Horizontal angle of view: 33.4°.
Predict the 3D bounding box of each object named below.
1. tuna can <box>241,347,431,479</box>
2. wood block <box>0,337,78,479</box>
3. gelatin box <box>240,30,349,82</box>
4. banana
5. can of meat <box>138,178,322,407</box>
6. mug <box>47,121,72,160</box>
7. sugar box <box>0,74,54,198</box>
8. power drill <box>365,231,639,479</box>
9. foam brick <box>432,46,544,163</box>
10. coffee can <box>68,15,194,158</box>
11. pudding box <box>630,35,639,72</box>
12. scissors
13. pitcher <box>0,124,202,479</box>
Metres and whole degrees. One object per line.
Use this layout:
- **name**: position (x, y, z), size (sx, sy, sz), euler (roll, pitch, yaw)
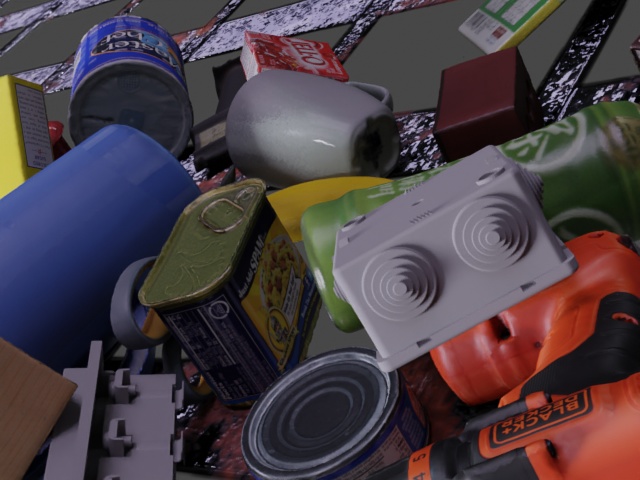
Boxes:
- **tuna can**: position (0.006, 0.091, 0.502), size (0.086, 0.033, 0.086), euler (-23, 30, 14)
- **wood block**: position (-0.217, 0.133, 0.497), size (0.090, 0.090, 0.206), euler (-3, 54, 55)
- **gelatin box**: position (-0.022, -0.138, 0.853), size (0.073, 0.030, 0.089), euler (6, 27, -14)
- **banana**: position (0.010, -0.011, 0.654), size (0.069, 0.037, 0.198), euler (-45, 32, -25)
- **can of meat**: position (-0.044, 0.030, 0.592), size (0.058, 0.084, 0.102), euler (-15, 32, 26)
- **mug**: position (-0.238, -0.036, 0.879), size (0.117, 0.081, 0.093), euler (-11, 34, 31)
- **sugar box**: position (-0.237, -0.022, 0.781), size (0.093, 0.048, 0.176), euler (-17, 75, 23)
- **power drill**: position (0.069, 0.067, 0.402), size (0.185, 0.057, 0.187), euler (-24, 12, 17)
- **foam brick**: position (0.104, -0.072, 0.647), size (0.051, 0.053, 0.078), euler (-17, 32, 23)
- **coffee can**: position (-0.166, -0.129, 0.936), size (0.103, 0.102, 0.140), euler (-28, 29, 4)
- **pudding box**: position (0.248, -0.121, 0.602), size (0.114, 0.039, 0.090), euler (10, 48, 50)
- **scissors**: position (-0.068, 0.026, 0.645), size (0.016, 0.096, 0.201), euler (-19, 14, 23)
- **pitcher**: position (-0.175, 0.042, 0.665), size (0.242, 0.149, 0.145), euler (-44, 17, -27)
